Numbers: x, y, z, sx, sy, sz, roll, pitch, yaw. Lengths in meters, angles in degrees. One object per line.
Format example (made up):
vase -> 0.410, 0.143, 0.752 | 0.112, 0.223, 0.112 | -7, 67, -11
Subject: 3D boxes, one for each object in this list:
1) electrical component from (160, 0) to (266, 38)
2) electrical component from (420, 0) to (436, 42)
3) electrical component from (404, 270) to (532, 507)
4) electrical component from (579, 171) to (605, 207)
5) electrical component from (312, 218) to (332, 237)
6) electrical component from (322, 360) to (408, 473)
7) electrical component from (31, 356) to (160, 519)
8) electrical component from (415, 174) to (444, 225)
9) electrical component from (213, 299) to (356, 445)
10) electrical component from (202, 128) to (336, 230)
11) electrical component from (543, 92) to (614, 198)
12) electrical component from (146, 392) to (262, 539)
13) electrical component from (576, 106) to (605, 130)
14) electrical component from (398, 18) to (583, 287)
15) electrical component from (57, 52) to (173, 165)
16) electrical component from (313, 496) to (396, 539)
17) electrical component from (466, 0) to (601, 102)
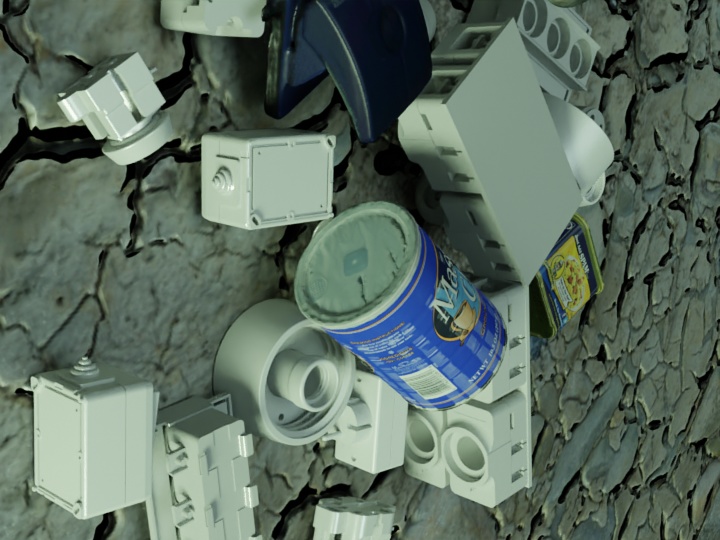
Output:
electrical component -> -0.096, -0.199, 0.698 | 0.050, 0.056, 0.089 | -4, 103, -46
electrical component -> 0.025, -0.232, 0.822 | 0.073, 0.052, 0.138 | -59, 141, -55
electrical component -> 0.086, 0.099, 0.928 | 0.060, 0.105, 0.186 | -20, 114, -42
electrical component -> 0.202, -0.087, 1.040 | 0.066, 0.055, 0.048 | -36, 124, -35
electrical component -> 0.000, 0.000, 0.858 | 0.077, 0.043, 0.079 | 4, 97, -47
electrical component -> -0.003, 0.122, 0.883 | 0.076, 0.047, 0.083 | -7, 105, -45
electrical component -> -0.169, 0.101, 0.692 | 0.061, 0.062, 0.096 | -9, 106, -45
electrical component -> 0.081, -0.063, 0.928 | 0.062, 0.048, 0.048 | -5, 103, -52
electrical component -> -0.050, 0.080, 0.813 | 0.108, 0.060, 0.108 | -14, 110, -44
electrical component -> -0.072, -0.065, 0.754 | 0.096, 0.061, 0.061 | -11, 108, -45
electrical component -> 0.164, -0.102, 0.962 | 0.060, 0.108, 0.108 | -55, 133, -14
electrical component -> -0.110, 0.159, 0.768 | 0.079, 0.063, 0.121 | -20, 114, -42
electrical component -> 0.198, -0.135, 1.024 | 0.045, 0.055, 0.045 | -14, 110, -44
electrical component -> 0.103, -0.092, 0.861 | 0.105, 0.060, 0.186 | -53, 132, -29
electrical component -> -0.150, -0.100, 0.676 | 0.066, 0.048, 0.055 | -46, 121, -29
electrical component -> -0.007, 0.225, 0.898 | 0.078, 0.058, 0.057 | 9, 91, -47
electrical component -> 0.152, -0.206, 0.952 | 0.121, 0.063, 0.078 | 26, 81, -47
